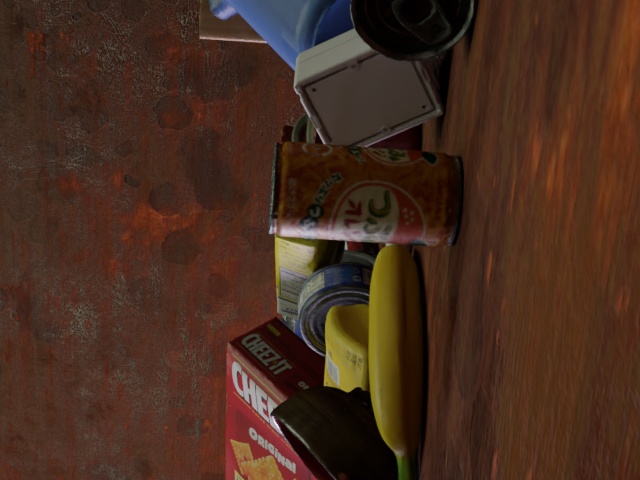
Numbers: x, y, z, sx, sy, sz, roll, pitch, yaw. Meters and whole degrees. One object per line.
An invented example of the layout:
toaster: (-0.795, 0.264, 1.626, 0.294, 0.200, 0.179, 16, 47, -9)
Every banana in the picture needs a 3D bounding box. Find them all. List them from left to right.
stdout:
banana: (0.051, 0.067, 0.741, 0.070, 0.037, 0.197, 96, 177, -51)

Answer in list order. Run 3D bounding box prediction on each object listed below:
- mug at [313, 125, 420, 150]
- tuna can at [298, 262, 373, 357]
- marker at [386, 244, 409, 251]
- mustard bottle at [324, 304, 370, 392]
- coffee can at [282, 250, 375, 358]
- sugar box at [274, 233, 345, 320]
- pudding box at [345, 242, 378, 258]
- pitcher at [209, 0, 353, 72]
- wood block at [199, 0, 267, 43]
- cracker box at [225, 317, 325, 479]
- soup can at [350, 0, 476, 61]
mug: (0.034, -0.059, 0.845, 0.093, 0.081, 0.117, 95, 178, -71)
tuna can: (0.024, 0.062, 0.913, 0.033, 0.086, 0.086, -92, 5, -53)
marker: (0.059, 0.046, 0.868, 0.020, 0.020, 0.121, -88, 1, -58)
mustard bottle: (0.031, 0.156, 0.868, 0.096, 0.058, 0.192, -130, 40, -62)
coffee can: (0.010, 0.089, 1.118, 0.103, 0.103, 0.140, -90, 3, -74)
sugar box: (-0.006, 0.001, 0.967, 0.176, 0.048, 0.093, 87, -156, -64)
pudding box: (0.043, 0.057, 1.207, 0.090, 0.039, 0.113, -87, 3, -75)
pitcher: (-0.003, -0.215, 0.826, 0.243, 0.145, 0.149, -124, 19, -48)
wood block: (-0.022, -0.257, 1.146, 0.091, 0.206, 0.090, -91, 4, -76)
cracker box: (-0.023, 0.210, 1.057, 0.164, 0.072, 0.214, 38, 139, 35)
soup can: (0.052, -0.158, 0.614, 0.102, 0.068, 0.068, -87, 1, -49)
